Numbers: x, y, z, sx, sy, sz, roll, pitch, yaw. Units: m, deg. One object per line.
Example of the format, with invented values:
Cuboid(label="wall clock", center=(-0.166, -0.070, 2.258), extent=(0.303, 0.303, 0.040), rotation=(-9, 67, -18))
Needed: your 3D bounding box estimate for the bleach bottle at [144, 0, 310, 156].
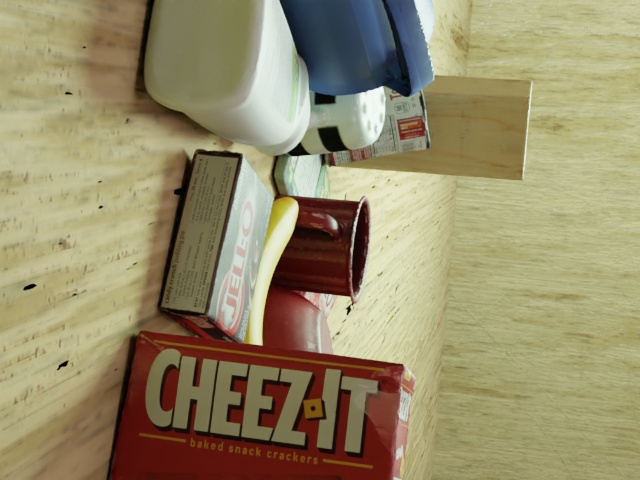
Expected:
Cuboid(label="bleach bottle", center=(-0.046, -0.103, 0.717), extent=(0.250, 0.068, 0.102), rotation=(48, 49, -77))

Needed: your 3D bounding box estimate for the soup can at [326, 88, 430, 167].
Cuboid(label="soup can", center=(0.052, -0.113, 1.049), extent=(0.068, 0.102, 0.068), rotation=(-10, 90, -87))

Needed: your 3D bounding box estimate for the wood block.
Cuboid(label="wood block", center=(0.115, -0.123, 1.128), extent=(0.090, 0.206, 0.090), rotation=(-56, 150, -67))

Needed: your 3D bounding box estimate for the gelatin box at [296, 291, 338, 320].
Cuboid(label="gelatin box", center=(-0.009, 0.049, 1.010), extent=(0.089, 0.030, 0.073), rotation=(81, 29, -52))

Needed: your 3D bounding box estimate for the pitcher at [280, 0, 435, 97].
Cuboid(label="pitcher", center=(0.009, -0.212, 0.742), extent=(0.242, 0.149, 0.145), rotation=(65, 36, -62))

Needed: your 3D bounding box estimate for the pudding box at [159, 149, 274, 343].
Cuboid(label="pudding box", center=(-0.067, 0.007, 0.717), extent=(0.090, 0.039, 0.113), rotation=(59, 38, -71))

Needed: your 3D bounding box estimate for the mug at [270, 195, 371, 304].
Cuboid(label="mug", center=(-0.006, 0.001, 0.905), extent=(0.117, 0.081, 0.093), rotation=(58, 39, -71))

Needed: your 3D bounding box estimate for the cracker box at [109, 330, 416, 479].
Cuboid(label="cracker box", center=(-0.040, 0.169, 0.616), extent=(0.072, 0.164, 0.213), rotation=(57, 40, -74))

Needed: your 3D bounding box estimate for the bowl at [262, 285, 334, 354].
Cuboid(label="bowl", center=(-0.019, 0.106, 0.867), extent=(0.162, 0.055, 0.162), rotation=(-8, 90, -84))

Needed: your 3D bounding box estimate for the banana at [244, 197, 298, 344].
Cuboid(label="banana", center=(-0.049, 0.048, 0.791), extent=(0.069, 0.037, 0.198), rotation=(33, 52, -47))
